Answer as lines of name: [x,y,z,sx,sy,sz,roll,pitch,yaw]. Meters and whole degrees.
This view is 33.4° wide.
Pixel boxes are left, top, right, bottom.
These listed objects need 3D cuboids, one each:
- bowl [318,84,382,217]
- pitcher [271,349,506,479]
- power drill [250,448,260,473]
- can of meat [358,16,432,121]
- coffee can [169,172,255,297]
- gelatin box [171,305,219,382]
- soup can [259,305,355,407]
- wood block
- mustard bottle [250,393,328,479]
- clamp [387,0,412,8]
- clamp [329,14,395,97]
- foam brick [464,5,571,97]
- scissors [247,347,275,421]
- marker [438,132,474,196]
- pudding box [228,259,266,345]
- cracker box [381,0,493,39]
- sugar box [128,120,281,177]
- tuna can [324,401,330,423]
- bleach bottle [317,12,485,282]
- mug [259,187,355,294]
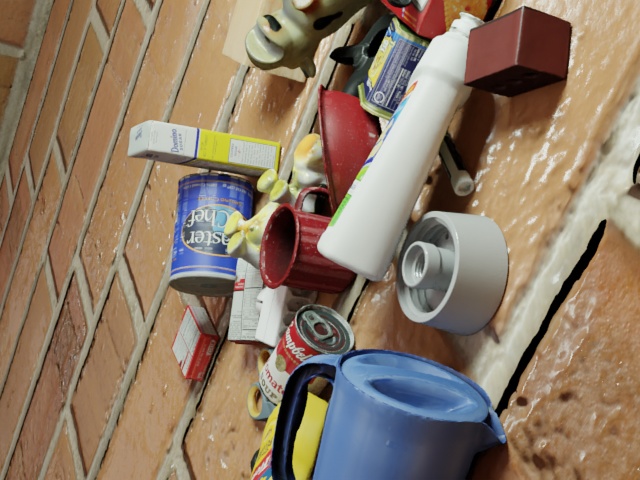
bowl: [0.037,-0.081,1.076,0.162,0.055,0.162,-8,-90,-83]
pitcher: [0.040,0.220,0.908,0.149,0.144,0.243,39,118,58]
power drill: [-0.075,0.345,1.173,0.188,0.057,0.184,-56,34,38]
can of meat: [0.081,-0.168,1.050,0.102,0.057,0.084,-89,22,-68]
coffee can: [-0.140,-0.005,1.394,0.103,0.102,0.140,-28,56,58]
gelatin box: [-0.173,0.143,1.484,0.073,0.030,0.089,-68,28,17]
soup can: [-0.016,0.127,1.133,0.102,0.068,0.068,-58,33,36]
wood block: [-0.042,-0.314,1.338,0.091,0.090,0.206,40,114,61]
mustard bottle: [-0.043,0.245,1.060,0.096,0.058,0.191,-53,11,36]
clamp: [0.084,-0.335,0.992,0.165,0.036,0.210,-56,34,33]
clamp: [0.052,-0.199,1.162,0.172,0.039,0.120,-41,43,43]
foam brick: [0.166,-0.157,0.902,0.078,0.052,0.051,-11,70,63]
scissors: [-0.051,0.214,1.227,0.096,0.016,0.202,-59,33,37]
marker: [0.118,-0.088,1.006,0.020,0.020,0.121,-59,32,35]
pudding box: [-0.074,0.072,1.304,0.090,0.039,0.113,-8,75,62]
cracker box: [0.130,-0.312,1.017,0.214,0.072,0.164,-66,30,22]
sugar box: [-0.149,-0.117,1.373,0.093,0.176,0.048,-2,78,64]
tuna can: [0.037,0.183,1.044,0.086,0.033,0.086,-35,49,55]
bleach bottle: [0.082,-0.087,0.974,0.251,0.068,0.102,-63,2,2]
mug: [-0.008,0.001,1.150,0.093,0.081,0.117,4,84,64]
